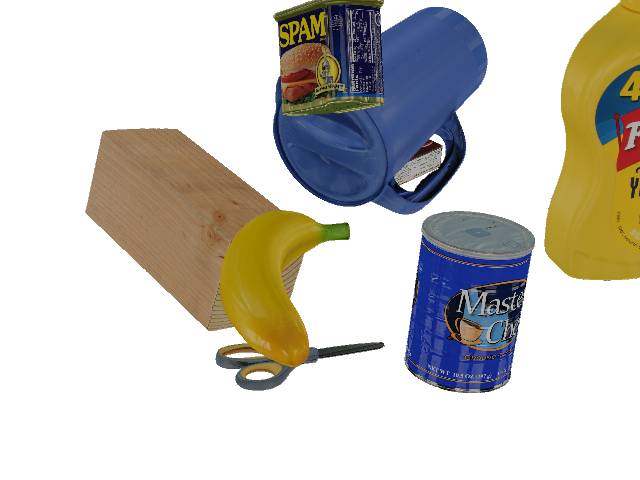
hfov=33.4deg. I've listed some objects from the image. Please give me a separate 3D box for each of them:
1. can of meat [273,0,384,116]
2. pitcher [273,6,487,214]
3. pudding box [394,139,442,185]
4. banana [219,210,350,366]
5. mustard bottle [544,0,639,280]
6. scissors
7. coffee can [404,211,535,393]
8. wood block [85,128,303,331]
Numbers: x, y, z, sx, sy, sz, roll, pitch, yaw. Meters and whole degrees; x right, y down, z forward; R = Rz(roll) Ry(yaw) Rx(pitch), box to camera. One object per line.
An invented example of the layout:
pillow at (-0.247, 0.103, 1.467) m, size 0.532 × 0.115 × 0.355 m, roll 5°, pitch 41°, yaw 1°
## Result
can of meat at (0.007, -0.147, 0.864) m, size 0.057 × 0.084 × 0.102 m, roll -4°, pitch 2°, yaw -34°
pitcher at (0.079, -0.139, 1.091) m, size 0.145 × 0.149 × 0.242 m, roll 11°, pitch 37°, yaw 36°
pudding box at (0.094, -0.112, 1.434) m, size 0.113 × 0.039 × 0.090 m, roll -27°, pitch 39°, yaw -32°
banana at (-0.027, 0.019, 0.649) m, size 0.070 × 0.037 × 0.197 m, roll -1°, pitch 23°, yaw 10°
mustard bottle at (0.184, -0.073, 0.610) m, size 0.096 × 0.192 × 0.058 m, roll -7°, pitch 29°, yaw -12°
scissors at (-0.017, 0.140, 1.212) m, size 0.201 × 0.016 × 0.096 m, roll 1°, pitch 24°, yaw -9°
coffee can at (0.137, 0.056, 0.993) m, size 0.103 × 0.140 × 0.103 m, roll 5°, pitch 22°, yaw -2°
wood block at (-0.116, -0.017, 0.961) m, size 0.090 × 0.091 × 0.206 m, roll -7°, pitch 34°, yaw -43°
